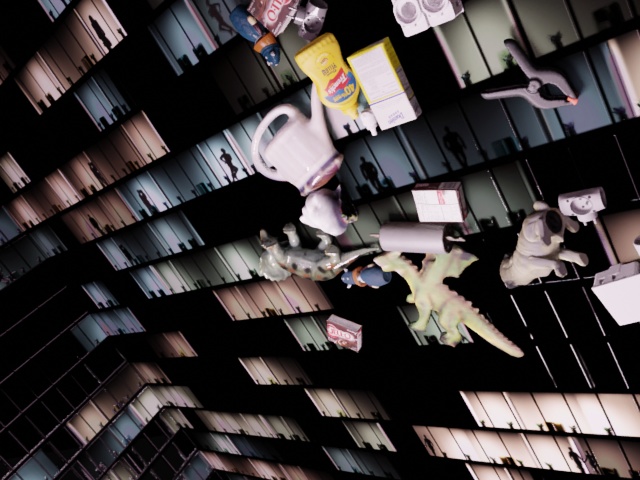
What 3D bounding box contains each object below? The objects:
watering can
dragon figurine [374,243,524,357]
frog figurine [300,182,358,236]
[{"bbox_3d":[-0.032,-0.248,1.253,0.224,0.106,0.342,46,127,-4],"label":"watering can"},{"bbox_3d":[0.326,0.126,1.290,0.412,0.124,0.237,18,123,22],"label":"dragon figurine"},{"bbox_3d":[0.004,-0.068,1.354,0.158,0.126,0.135,-16,133,30],"label":"frog figurine"}]
